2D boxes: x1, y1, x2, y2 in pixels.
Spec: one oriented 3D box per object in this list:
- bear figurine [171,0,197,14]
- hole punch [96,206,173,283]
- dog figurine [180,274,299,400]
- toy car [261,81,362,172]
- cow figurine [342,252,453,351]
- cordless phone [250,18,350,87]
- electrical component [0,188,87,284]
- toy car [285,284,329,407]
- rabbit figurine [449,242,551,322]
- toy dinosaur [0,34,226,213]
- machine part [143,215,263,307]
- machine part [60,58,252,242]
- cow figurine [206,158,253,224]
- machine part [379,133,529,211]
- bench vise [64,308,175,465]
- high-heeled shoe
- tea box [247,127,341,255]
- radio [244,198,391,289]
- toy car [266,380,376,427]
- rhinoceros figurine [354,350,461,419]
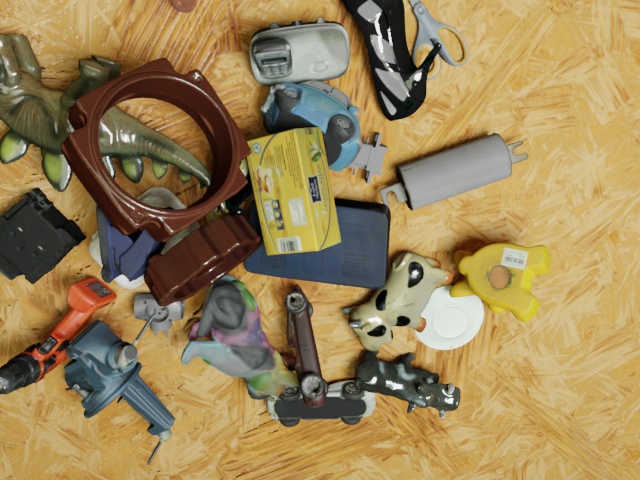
[{"bbox_3d":[-0.139,-0.404,0.727,0.196,0.132,0.120,-25,101,-2],"label":"bear figurine"},{"bbox_3d":[-0.263,0.000,0.781,0.092,0.142,0.115,-1,95,-8],"label":"hole punch"},{"bbox_3d":[-0.113,0.176,0.923,0.219,0.108,0.191,24,102,-15],"label":"dog figurine"},{"bbox_3d":[-0.003,-0.186,0.818,0.162,0.103,0.109,33,147,-4],"label":"toy car"},{"bbox_3d":[0.124,0.108,0.925,0.127,0.086,0.194,22,107,-16],"label":"cow figurine"},{"bbox_3d":[-0.027,-0.266,0.745,0.147,0.184,0.088,-7,103,-1],"label":"cordless phone"},{"bbox_3d":[-0.468,0.002,0.867,0.134,0.058,0.115,-40,104,8],"label":"electrical component"},{"bbox_3d":[-0.026,0.175,0.893,0.053,0.089,0.202,-15,72,5],"label":"toy car"},{"bbox_3d":[0.299,0.073,0.897,0.163,0.173,0.122,2,81,29],"label":"rabbit figurine"},{"bbox_3d":[-0.348,-0.172,0.789,0.472,0.105,0.198,19,112,5],"label":"toy dinosaur"},{"bbox_3d":[-0.169,0.027,0.785,0.179,0.179,0.056,-36,84,7],"label":"machine part"},{"bbox_3d":[-0.206,-0.115,0.699,0.201,0.087,0.201,-39,102,-29],"label":"machine part"},{"bbox_3d":[-0.132,-0.082,0.842,0.068,0.098,0.167,18,105,-16],"label":"cow figurine"},{"bbox_3d":[0.214,-0.110,0.866,0.243,0.079,0.079,-18,108,3],"label":"machine part"},{"bbox_3d":[-0.323,0.246,0.900,0.224,0.129,0.240,-31,105,30],"label":"bench vise"},{"bbox_3d":[0.074,-0.301,0.818,0.249,0.086,0.145,43,134,4],"label":"high-heeled shoe"},{"bbox_3d":[-0.038,-0.068,0.768,0.098,0.068,0.169,-4,98,34],"label":"tea box"},{"bbox_3d":[-0.002,-0.003,0.865,0.230,0.073,0.131,6,106,7],"label":"radio"},{"bbox_3d":[0.002,0.299,0.992,0.202,0.056,0.073,-1,114,-2],"label":"toy car"},{"bbox_3d":[0.156,0.254,0.959,0.190,0.112,0.073,16,104,0],"label":"rhinoceros figurine"}]
